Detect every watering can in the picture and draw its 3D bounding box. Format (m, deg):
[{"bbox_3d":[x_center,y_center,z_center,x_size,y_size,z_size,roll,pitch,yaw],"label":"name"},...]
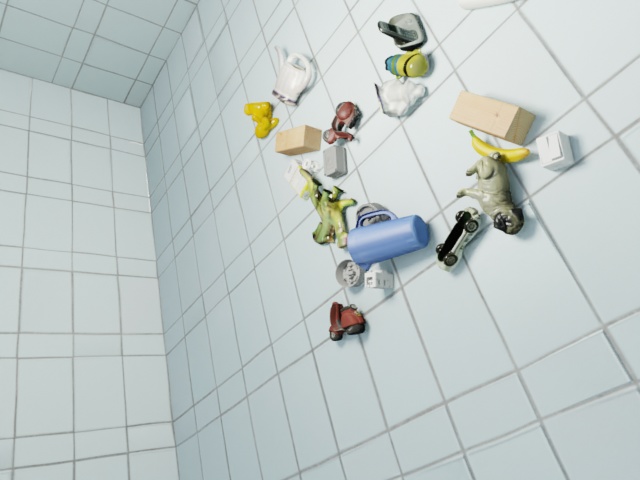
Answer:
[{"bbox_3d":[-0.146,-0.732,2.296,0.353,0.104,0.221,46,117,45],"label":"watering can"}]

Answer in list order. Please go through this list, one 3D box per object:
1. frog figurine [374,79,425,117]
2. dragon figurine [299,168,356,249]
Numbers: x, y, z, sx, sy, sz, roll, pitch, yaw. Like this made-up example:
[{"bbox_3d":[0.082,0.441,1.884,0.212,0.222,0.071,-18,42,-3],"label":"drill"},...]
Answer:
[{"bbox_3d":[0.276,-0.489,1.744,0.159,0.120,0.140,-13,57,11],"label":"frog figurine"},{"bbox_3d":[0.006,-0.099,1.967,0.416,0.122,0.239,42,122,49],"label":"dragon figurine"}]
